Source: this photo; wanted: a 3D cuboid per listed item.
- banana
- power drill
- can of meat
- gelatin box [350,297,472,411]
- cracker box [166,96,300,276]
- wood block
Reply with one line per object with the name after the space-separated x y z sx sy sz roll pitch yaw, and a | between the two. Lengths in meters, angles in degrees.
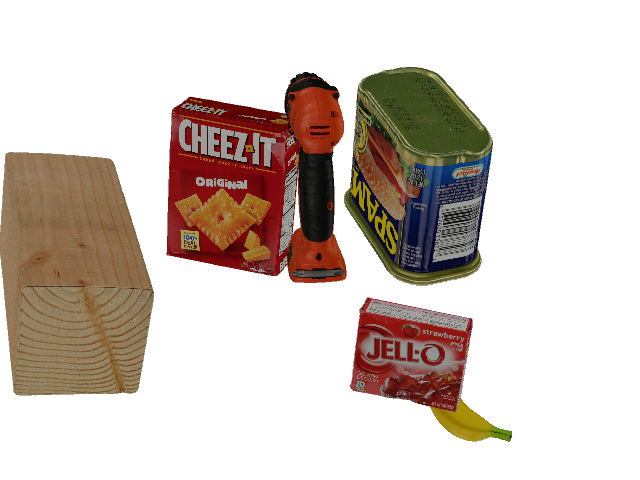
0.160 0.189 1.276 0.069 0.037 0.198 10 21 -18 | banana
-0.008 -0.065 1.049 0.057 0.188 0.184 -3 20 -2 | power drill
0.055 -0.039 0.608 0.057 0.084 0.102 -10 39 -17 | can of meat
0.072 0.091 0.852 0.089 0.073 0.030 11 24 11 | gelatin box
-0.118 -0.070 1.430 0.164 0.214 0.072 12 26 13 | cracker box
-0.192 0.018 0.814 0.090 0.091 0.206 2 29 -21 | wood block
